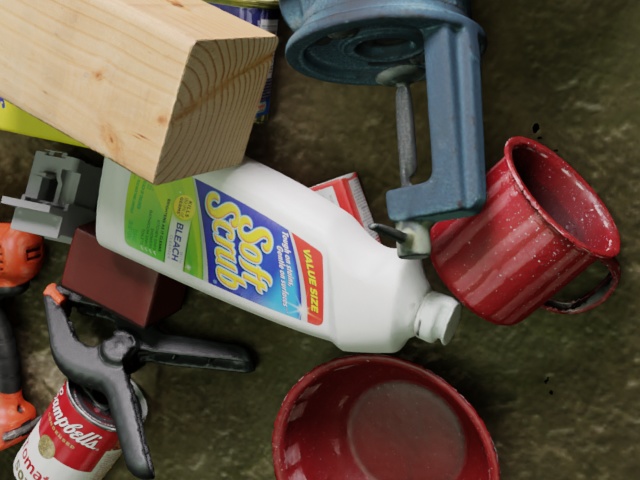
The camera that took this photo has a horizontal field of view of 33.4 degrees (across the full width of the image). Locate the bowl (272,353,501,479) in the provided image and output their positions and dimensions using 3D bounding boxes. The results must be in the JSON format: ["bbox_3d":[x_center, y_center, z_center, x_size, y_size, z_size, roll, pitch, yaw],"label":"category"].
[{"bbox_3d":[0.051,0.147,0.733,0.162,0.055,0.162,6,105,22],"label":"bowl"}]

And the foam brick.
[{"bbox_3d":[-0.140,0.021,0.782,0.078,0.052,0.051,24,113,18],"label":"foam brick"}]

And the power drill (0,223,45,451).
[{"bbox_3d":[-0.303,0.073,0.869,0.185,0.057,0.188,3,104,23],"label":"power drill"}]

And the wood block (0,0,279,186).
[{"bbox_3d":[-0.143,-0.123,0.662,0.206,0.090,0.090,29,114,22],"label":"wood block"}]

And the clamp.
[{"bbox_3d":[-0.147,0.095,0.788,0.172,0.120,0.039,25,148,20],"label":"clamp"}]

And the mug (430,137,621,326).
[{"bbox_3d":[0.130,0.005,0.652,0.117,0.093,0.082,34,122,-17],"label":"mug"}]

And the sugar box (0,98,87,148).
[{"bbox_3d":[-0.207,-0.124,0.786,0.176,0.048,0.093,11,106,19],"label":"sugar box"}]

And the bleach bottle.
[{"bbox_3d":[-0.026,0.001,0.690,0.251,0.068,0.103,21,111,22],"label":"bleach bottle"}]

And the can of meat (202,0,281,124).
[{"bbox_3d":[-0.079,-0.127,0.718,0.102,0.057,0.084,12,105,16],"label":"can of meat"}]

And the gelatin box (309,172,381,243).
[{"bbox_3d":[-0.005,0.001,0.736,0.089,0.030,0.073,-17,96,29],"label":"gelatin box"}]

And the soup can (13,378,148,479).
[{"bbox_3d":[-0.188,0.154,0.833,0.068,0.068,0.102,42,116,9],"label":"soup can"}]
